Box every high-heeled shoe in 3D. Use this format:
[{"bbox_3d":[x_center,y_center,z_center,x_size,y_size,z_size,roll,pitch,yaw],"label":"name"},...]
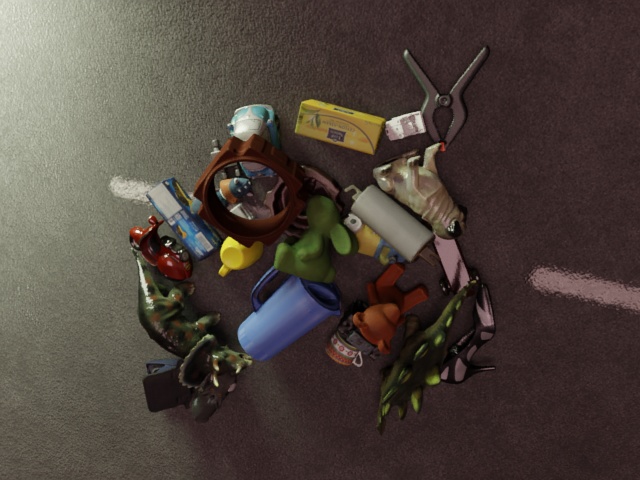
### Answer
[{"bbox_3d":[0.313,0.209,1.188,0.145,0.086,0.248,-4,109,14],"label":"high-heeled shoe"}]

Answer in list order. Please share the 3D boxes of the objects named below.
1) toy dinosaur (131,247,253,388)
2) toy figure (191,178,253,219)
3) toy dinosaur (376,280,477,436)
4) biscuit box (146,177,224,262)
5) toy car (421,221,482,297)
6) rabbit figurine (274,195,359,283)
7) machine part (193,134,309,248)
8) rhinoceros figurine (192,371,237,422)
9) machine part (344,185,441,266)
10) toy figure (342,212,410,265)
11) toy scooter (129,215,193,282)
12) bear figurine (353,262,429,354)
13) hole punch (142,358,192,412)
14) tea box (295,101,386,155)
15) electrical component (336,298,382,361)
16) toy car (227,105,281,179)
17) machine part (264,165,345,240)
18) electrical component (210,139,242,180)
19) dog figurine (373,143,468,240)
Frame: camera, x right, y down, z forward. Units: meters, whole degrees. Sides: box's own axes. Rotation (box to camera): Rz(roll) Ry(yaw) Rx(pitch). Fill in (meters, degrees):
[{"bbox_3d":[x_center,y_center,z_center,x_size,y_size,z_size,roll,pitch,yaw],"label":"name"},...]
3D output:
[{"bbox_3d":[-0.349,0.196,1.270,0.405,0.192,0.131,42,108,-4],"label":"toy dinosaur"},{"bbox_3d":[-0.222,-0.101,1.224,0.154,0.064,0.058,-28,64,14],"label":"toy figure"},{"bbox_3d":[0.218,0.257,1.164,0.105,0.198,0.470,22,111,2],"label":"toy dinosaur"},{"bbox_3d":[-0.313,-0.048,1.257,0.059,0.063,0.202,-35,97,18],"label":"biscuit box"},{"bbox_3d":[0.279,0.030,1.158,0.089,0.053,0.202,-23,96,11],"label":"toy car"},{"bbox_3d":[-0.002,-0.003,1.110,0.159,0.121,0.170,21,101,14],"label":"rabbit figurine"},{"bbox_3d":[-0.141,-0.097,1.106,0.201,0.087,0.201,35,116,-17],"label":"machine part"},{"bbox_3d":[-0.268,0.381,1.351,0.073,0.112,0.190,37,118,1],"label":"rhinoceros figurine"},{"bbox_3d":[0.149,-0.034,1.099,0.243,0.079,0.079,42,111,17],"label":"machine part"},{"bbox_3d":[0.120,0.003,1.171,0.180,0.082,0.089,24,110,2],"label":"toy figure"},{"bbox_3d":[-0.371,0.012,1.265,0.184,0.075,0.135,37,136,4],"label":"toy scooter"},{"bbox_3d":[0.148,0.141,1.144,0.132,0.196,0.120,-43,91,19],"label":"bear figurine"},{"bbox_3d":[-0.396,0.370,1.398,0.116,0.092,0.142,-9,103,-16],"label":"hole punch"},{"bbox_3d":[0.044,-0.235,1.107,0.170,0.098,0.068,17,110,5],"label":"tea box"},{"bbox_3d":[0.100,0.202,1.205,0.115,0.134,0.058,38,109,1],"label":"electrical component"},{"bbox_3d":[-0.144,-0.207,1.153,0.109,0.103,0.161,-1,104,13],"label":"toy car"},{"bbox_3d":[-0.033,-0.080,1.192,0.180,0.056,0.179,3,106,12],"label":"machine part"},{"bbox_3d":[-0.212,-0.185,1.216,0.063,0.021,0.094,-12,103,15],"label":"electrical component"},{"bbox_3d":[0.202,-0.083,1.105,0.121,0.172,0.190,-29,105,-25],"label":"dog figurine"}]
